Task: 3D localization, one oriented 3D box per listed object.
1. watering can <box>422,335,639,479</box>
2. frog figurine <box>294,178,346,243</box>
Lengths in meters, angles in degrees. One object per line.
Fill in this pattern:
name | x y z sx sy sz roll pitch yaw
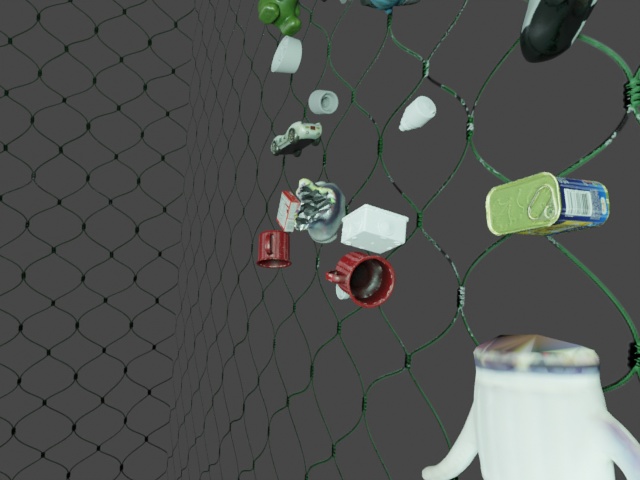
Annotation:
watering can | 0.218 0.223 0.595 0.104 0.226 0.345 5 -11 -26
frog figurine | 0.003 -0.057 1.125 0.122 0.139 0.157 -18 -18 6
